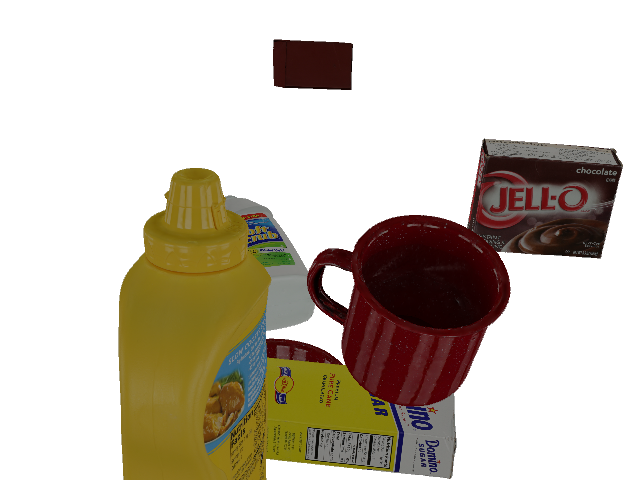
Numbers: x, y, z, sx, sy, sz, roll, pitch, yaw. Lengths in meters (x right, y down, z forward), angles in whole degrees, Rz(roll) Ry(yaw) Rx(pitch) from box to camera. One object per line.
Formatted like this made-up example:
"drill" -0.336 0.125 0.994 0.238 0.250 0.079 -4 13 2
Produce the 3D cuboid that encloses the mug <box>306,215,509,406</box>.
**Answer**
"mug" 0.046 0.041 0.641 0.117 0.081 0.093 19 46 7

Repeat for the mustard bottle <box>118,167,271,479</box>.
"mustard bottle" -0.051 0.062 0.446 0.058 0.192 0.096 9 25 14

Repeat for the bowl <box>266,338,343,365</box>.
"bowl" -0.047 0.169 1.089 0.162 0.055 0.162 1 31 -1

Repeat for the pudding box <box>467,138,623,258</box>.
"pudding box" 0.184 -0.035 0.885 0.113 0.090 0.039 3 34 -1

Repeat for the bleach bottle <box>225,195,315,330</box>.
"bleach bottle" -0.086 0.013 1.229 0.102 0.068 0.251 -7 28 -16

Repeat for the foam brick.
"foam brick" -0.009 -0.192 1.166 0.078 0.051 0.053 0 12 -16

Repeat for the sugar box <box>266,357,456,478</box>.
"sugar box" 0.018 0.137 0.846 0.176 0.048 0.093 3 25 3
